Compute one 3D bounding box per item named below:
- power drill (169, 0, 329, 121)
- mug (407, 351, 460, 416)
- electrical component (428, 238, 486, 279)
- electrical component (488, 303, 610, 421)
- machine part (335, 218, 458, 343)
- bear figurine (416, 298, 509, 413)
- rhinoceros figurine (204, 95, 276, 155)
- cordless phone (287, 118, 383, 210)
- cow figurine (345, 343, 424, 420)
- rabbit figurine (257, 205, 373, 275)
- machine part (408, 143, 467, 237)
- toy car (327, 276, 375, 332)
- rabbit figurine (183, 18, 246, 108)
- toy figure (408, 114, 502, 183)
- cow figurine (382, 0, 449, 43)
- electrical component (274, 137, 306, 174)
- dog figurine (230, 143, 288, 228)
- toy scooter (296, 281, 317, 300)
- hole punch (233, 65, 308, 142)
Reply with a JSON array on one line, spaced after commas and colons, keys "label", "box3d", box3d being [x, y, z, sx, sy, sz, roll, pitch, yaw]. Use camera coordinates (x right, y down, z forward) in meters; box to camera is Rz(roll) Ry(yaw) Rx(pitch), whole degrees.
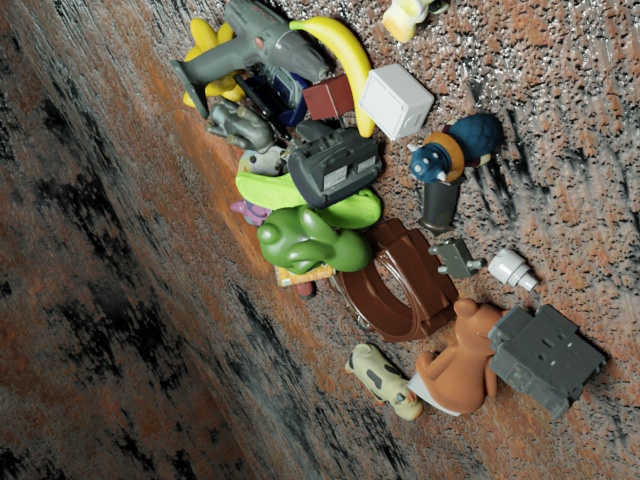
[{"label": "power drill", "box3d": [-0.123, -0.282, 0.854, 0.232, 0.207, 0.086, 54, -178, 27]}, {"label": "mug", "box3d": [0.222, 0.275, 0.989, 0.107, 0.081, 0.109, 37, 140, 18]}, {"label": "electrical component", "box3d": [0.209, 0.027, 0.822, 0.094, 0.021, 0.063, -15, 104, 61]}, {"label": "electrical component", "box3d": [0.295, 0.152, 0.716, 0.134, 0.115, 0.058, 40, 145, 26]}, {"label": "machine part", "box3d": [0.124, 0.077, 0.939, 0.201, 0.087, 0.201, 60, 152, 0]}, {"label": "bear figurine", "box3d": [0.234, 0.169, 0.853, 0.132, 0.120, 0.195, -81, 1, -71]}, {"label": "rhinoceros figurine", "box3d": [-0.146, -0.214, 0.985, 0.191, 0.112, 0.073, 36, 109, 49]}, {"label": "cordless phone", "box3d": [-0.004, -0.142, 0.863, 0.184, 0.146, 0.088, 42, 150, 37]}, {"label": "cow figurine", "box3d": [0.142, 0.296, 1.135, 0.195, 0.085, 0.127, 44, 155, 25]}, {"label": "rabbit figurine", "box3d": [-0.002, -0.003, 0.854, 0.170, 0.121, 0.159, 12, 172, 23]}, {"label": "machine part", "box3d": [0.169, -0.071, 0.776, 0.084, 0.039, 0.138, 22, 135, 35]}, {"label": "toy car", "box3d": [0.052, 0.095, 1.070, 0.202, 0.053, 0.089, 57, -173, -2]}, {"label": "rabbit figurine", "box3d": [-0.187, -0.323, 0.999, 0.173, 0.122, 0.162, -136, 48, -63]}, {"label": "toy figure", "box3d": [0.157, -0.103, 0.636, 0.064, 0.154, 0.057, 34, 141, 35]}, {"label": "cow figurine", "box3d": [0.117, -0.296, 0.593, 0.068, 0.098, 0.167, 47, 169, 8]}, {"label": "electrical component", "box3d": [-0.044, -0.153, 0.972, 0.045, 0.078, 0.102, 35, 157, -8]}, {"label": "dog figurine", "box3d": [-0.128, -0.107, 1.132, 0.219, 0.108, 0.191, 3, 121, 60]}, {"label": "toy scooter", "box3d": [-0.041, 0.018, 1.070, 0.135, 0.075, 0.184, 68, -168, -55]}, {"label": "hole punch", "box3d": [-0.077, -0.256, 0.943, 0.142, 0.092, 0.115, 47, 179, 13]}]
